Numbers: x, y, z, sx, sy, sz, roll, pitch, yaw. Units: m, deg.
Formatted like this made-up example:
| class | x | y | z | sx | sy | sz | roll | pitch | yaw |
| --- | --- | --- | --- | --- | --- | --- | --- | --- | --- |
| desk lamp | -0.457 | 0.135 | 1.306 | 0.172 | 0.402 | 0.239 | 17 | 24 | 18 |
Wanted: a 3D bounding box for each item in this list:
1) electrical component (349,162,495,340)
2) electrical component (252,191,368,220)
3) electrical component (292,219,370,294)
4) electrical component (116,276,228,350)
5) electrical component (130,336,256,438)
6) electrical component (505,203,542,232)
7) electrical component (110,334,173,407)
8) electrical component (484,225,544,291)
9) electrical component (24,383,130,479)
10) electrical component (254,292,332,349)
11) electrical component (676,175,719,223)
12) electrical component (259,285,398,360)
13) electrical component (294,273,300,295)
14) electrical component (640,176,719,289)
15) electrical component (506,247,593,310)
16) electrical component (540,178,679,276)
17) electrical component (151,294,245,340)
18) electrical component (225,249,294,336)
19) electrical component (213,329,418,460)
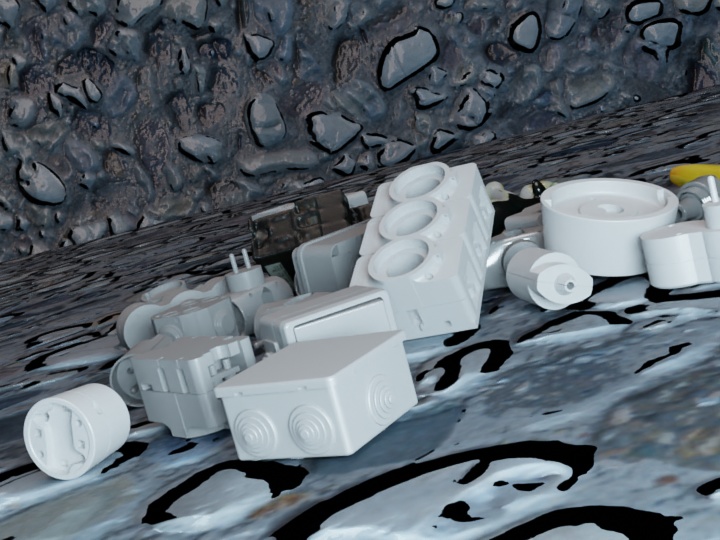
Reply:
| class | x | y | z | sx | sy | sz | roll | pitch | yaw |
| --- | --- | --- | --- | --- | --- | --- | --- | --- | --- |
| electrical component | 0.052 | -0.018 | 0.872 | 0.089 | 0.061 | 0.150 | -11 | 36 | 22 |
| electrical component | -0.048 | -0.037 | 1.267 | 0.062 | 0.089 | 0.150 | -22 | 11 | -41 |
| electrical component | 0.000 | 0.000 | 0.993 | 0.113 | 0.078 | 0.057 | -22 | 14 | -41 |
| electrical component | -0.167 | 0.046 | 1.063 | 0.138 | 0.052 | 0.074 | -19 | 9 | -23 |
| electrical component | -0.111 | 0.080 | 0.742 | 0.050 | 0.055 | 0.089 | -22 | 11 | -38 |
| electrical component | 0.186 | -0.038 | 1.010 | 0.089 | 0.050 | 0.056 | -20 | 10 | -30 |
| electrical component | -0.174 | 0.080 | 0.887 | 0.043 | 0.043 | 0.081 | -14 | 9 | 6 |
| electrical component | 0.140 | -0.009 | 0.925 | 0.077 | 0.043 | 0.079 | -14 | 8 | 4 |
| electrical component | -0.187 | 0.105 | 0.717 | 0.055 | 0.055 | 0.047 | -11 | 6 | 22 |
| electrical component | -0.055 | 0.049 | 0.883 | 0.077 | 0.043 | 0.079 | -9 | 10 | 35 |
| electrical component | 0.304 | -0.059 | 0.971 | 0.062 | 0.043 | 0.043 | -23 | 12 | -37 |
| electrical component | -0.023 | 0.054 | 0.740 | 0.096 | 0.061 | 0.061 | -18 | 9 | -22 |
| electrical component | -0.028 | 0.009 | 1.054 | 0.078 | 0.058 | 0.057 | -10 | 7 | 30 |
| electrical component | 0.266 | -0.033 | 0.764 | 0.138 | 0.073 | 0.052 | -8 | 11 | 40 |
| electrical component | 0.144 | 0.007 | 0.814 | 0.043 | 0.043 | 0.081 | -16 | 8 | -9 |
| electrical component | 0.200 | -0.030 | 0.871 | 0.108 | 0.060 | 0.108 | -2 | 22 | 1 |
| electrical component | -0.145 | 0.056 | 0.966 | 0.080 | 0.051 | 0.080 | -14 | 9 | 2 |
| electrical component | -0.108 | 0.020 | 1.044 | 0.043 | 0.079 | 0.077 | -9 | 10 | 37 |
| electrical component | -0.024 | 0.075 | 0.644 | 0.100 | 0.048 | 0.100 | -9 | 10 | 33 |
